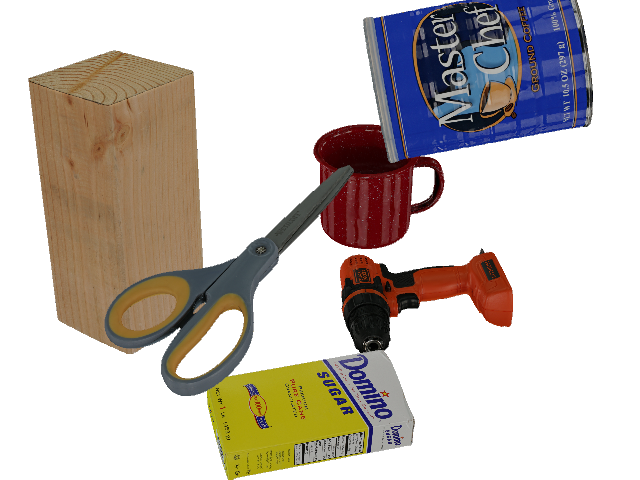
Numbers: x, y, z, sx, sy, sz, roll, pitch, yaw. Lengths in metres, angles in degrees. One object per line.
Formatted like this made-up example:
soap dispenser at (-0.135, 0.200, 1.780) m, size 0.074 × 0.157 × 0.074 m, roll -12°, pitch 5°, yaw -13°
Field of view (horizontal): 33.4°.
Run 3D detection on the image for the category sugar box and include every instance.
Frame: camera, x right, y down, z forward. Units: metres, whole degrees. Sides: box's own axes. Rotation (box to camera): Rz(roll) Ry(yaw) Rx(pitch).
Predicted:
sugar box at (-0.011, 0.158, 0.984) m, size 0.176 × 0.048 × 0.093 m, roll -11°, pitch 43°, yaw -11°

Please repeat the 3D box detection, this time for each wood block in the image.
wood block at (-0.155, -0.030, 0.830) m, size 0.090 × 0.206 × 0.090 m, roll 20°, pitch 33°, yaw 33°

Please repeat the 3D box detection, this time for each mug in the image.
mug at (0.053, -0.047, 0.954) m, size 0.117 × 0.081 × 0.093 m, roll -5°, pitch 35°, yaw -6°

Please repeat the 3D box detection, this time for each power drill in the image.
power drill at (0.117, 0.067, 1.199) m, size 0.187 × 0.057 × 0.184 m, roll -3°, pitch 28°, yaw -3°

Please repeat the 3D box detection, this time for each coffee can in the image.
coffee can at (0.107, -0.117, 0.742) m, size 0.140 × 0.103 × 0.102 m, roll -10°, pitch -1°, yaw 6°

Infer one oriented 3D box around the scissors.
scissors at (-0.056, 0.011, 0.644) m, size 0.096 × 0.016 × 0.201 m, roll 12°, pitch 46°, yaw 16°
